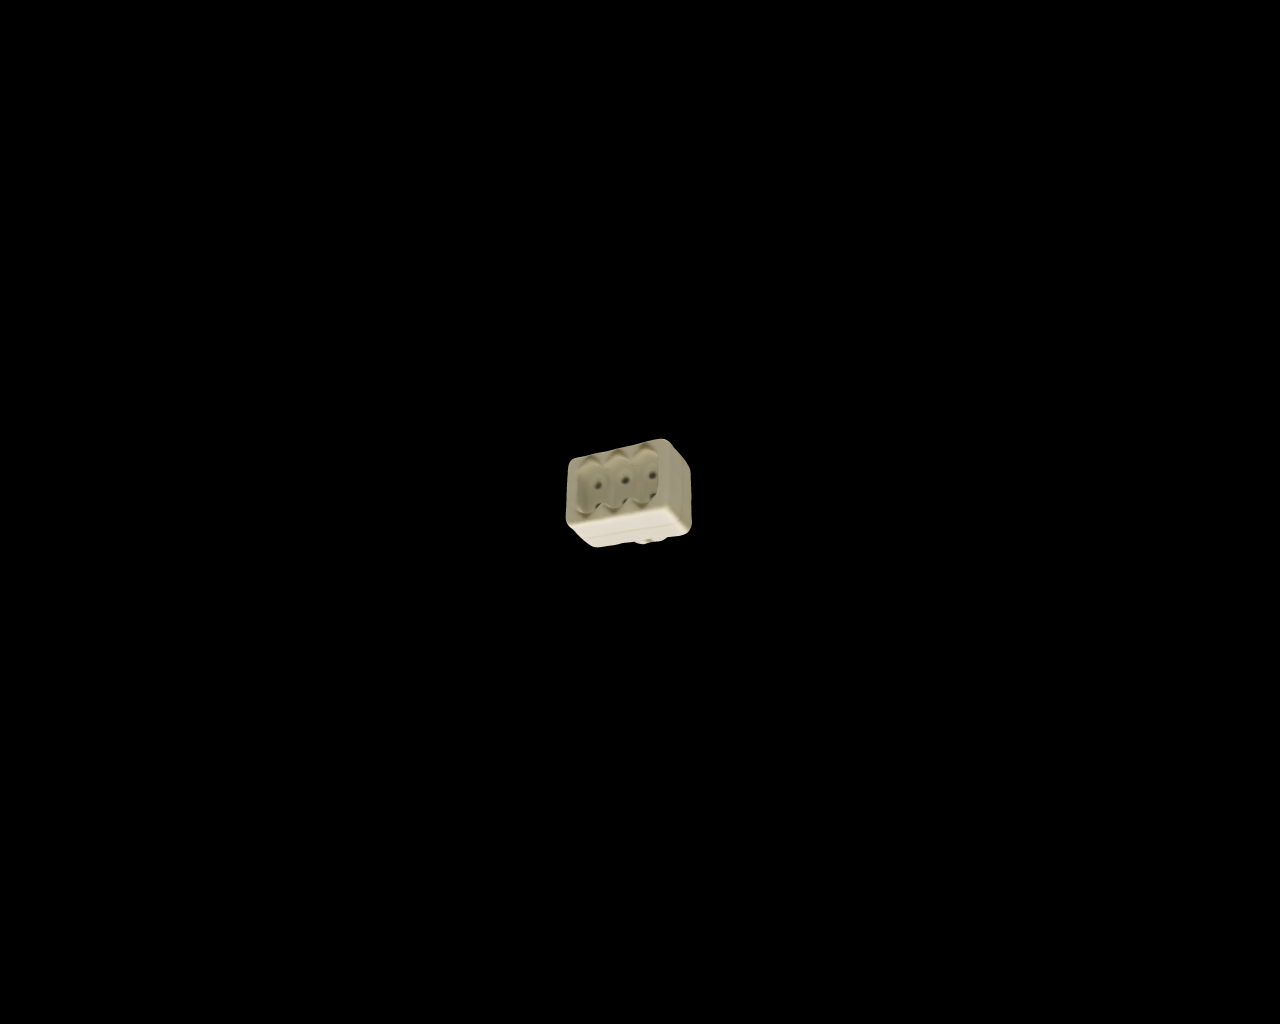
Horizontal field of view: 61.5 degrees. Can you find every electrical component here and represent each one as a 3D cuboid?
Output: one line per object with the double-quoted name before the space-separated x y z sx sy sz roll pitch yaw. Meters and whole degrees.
"electrical component" 0.001 -0.003 0.650 0.066 0.047 0.076 -10 -28 20
